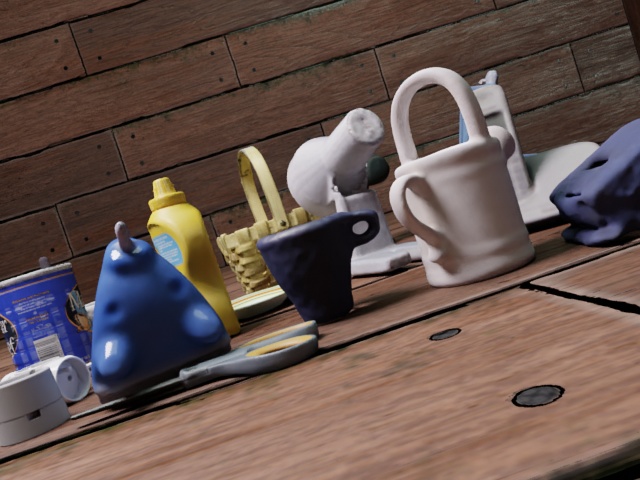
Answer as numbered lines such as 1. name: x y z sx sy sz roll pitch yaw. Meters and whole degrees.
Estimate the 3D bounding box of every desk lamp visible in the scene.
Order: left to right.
1. desk lamp: 0.054 -0.062 0.797 0.118 0.213 0.202 -19 3 -27

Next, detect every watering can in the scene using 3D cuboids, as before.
1. watering can: 0.125 -0.064 0.539 0.100 0.194 0.173 -17 3 29

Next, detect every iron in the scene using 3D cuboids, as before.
1. iron: -0.176 0.062 0.555 0.119 0.141 0.257 -19 3 -23

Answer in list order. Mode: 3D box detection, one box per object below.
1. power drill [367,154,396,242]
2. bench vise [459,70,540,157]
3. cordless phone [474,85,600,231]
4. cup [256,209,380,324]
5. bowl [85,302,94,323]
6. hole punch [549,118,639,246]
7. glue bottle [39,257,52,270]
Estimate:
1. power drill: 0.066 -0.078 1.131 0.076 0.208 0.229 -20 3 -30
2. bench vise: 0.228 -0.125 0.846 0.207 0.220 0.121 -18 3 1
3. cordless phone: 0.257 -0.109 0.690 0.147 0.185 0.094 -17 3 16
4. cup: 0.009 0.026 0.544 0.117 0.095 0.092 -18 3 5
5. bowl: -0.359 0.135 1.038 0.167 0.075 0.167 -18 2 1
6. hole punch: 0.256 -0.051 0.502 0.101 0.091 0.109 -18 3 4
7. glue bottle: -0.431 0.111 0.946 0.078 0.173 0.037 -17 3 14
